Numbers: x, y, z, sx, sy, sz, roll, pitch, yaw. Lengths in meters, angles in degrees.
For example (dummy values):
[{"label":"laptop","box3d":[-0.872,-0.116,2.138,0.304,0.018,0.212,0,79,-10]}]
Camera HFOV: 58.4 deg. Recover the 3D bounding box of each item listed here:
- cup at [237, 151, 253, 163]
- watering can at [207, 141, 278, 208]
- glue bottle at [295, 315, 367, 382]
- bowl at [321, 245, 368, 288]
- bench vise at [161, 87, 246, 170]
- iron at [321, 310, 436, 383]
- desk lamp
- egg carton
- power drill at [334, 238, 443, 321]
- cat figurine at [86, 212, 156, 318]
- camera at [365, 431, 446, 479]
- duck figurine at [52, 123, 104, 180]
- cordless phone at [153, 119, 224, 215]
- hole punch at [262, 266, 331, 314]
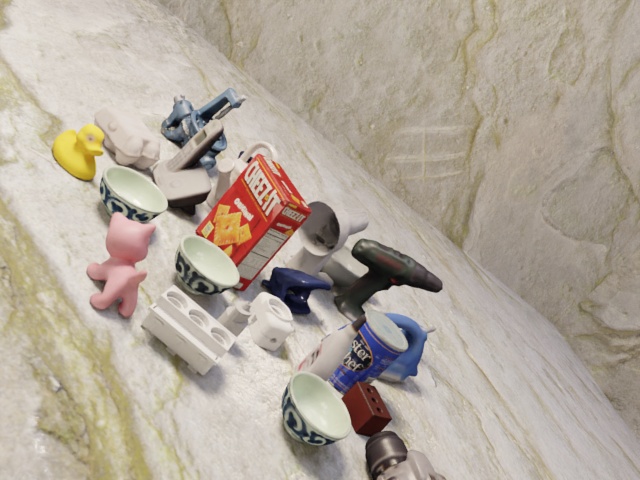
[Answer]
[{"label":"cup","box3d":[-0.202,-0.172,1.495,0.092,0.095,0.117,21,27,-49]},{"label":"watering can","box3d":[-0.172,-0.142,1.318,0.101,0.194,0.173,42,17,4]},{"label":"glue bottle","box3d":[0.020,0.187,0.965,0.037,0.173,0.078,36,18,-15]},{"label":"bowl","box3d":[0.047,0.068,1.482,0.168,0.074,0.167,37,18,-13]},{"label":"bench vise","box3d":[-0.293,-0.312,1.429,0.207,0.219,0.122,42,17,3]},{"label":"iron","box3d":[0.135,0.206,1.222,0.259,0.141,0.118,27,22,-39]},{"label":"desk lamp","box3d":[0.012,0.005,1.325,0.117,0.213,0.204,48,18,21]},{"label":"egg carton","box3d":[-0.407,-0.216,1.205,0.150,0.069,0.107,48,18,21]},{"label":"power drill","box3d":[0.146,0.110,1.364,0.230,0.208,0.075,38,17,-11]},{"label":"cat figurine","box3d":[-0.275,0.025,0.818,0.067,0.117,0.127,24,24,-44]},{"label":"camera","box3d":[0.136,0.369,0.894,0.144,0.100,0.136,30,20,-32]},{"label":"duck figurine","box3d":[-0.425,-0.171,1.029,0.104,0.086,0.078,49,19,25]},{"label":"cordless phone","box3d":[-0.258,-0.159,1.190,0.094,0.185,0.147,24,24,-44]},{"label":"hole punch","box3d":[-0.048,0.091,1.193,0.101,0.091,0.109,51,19,28]}]
